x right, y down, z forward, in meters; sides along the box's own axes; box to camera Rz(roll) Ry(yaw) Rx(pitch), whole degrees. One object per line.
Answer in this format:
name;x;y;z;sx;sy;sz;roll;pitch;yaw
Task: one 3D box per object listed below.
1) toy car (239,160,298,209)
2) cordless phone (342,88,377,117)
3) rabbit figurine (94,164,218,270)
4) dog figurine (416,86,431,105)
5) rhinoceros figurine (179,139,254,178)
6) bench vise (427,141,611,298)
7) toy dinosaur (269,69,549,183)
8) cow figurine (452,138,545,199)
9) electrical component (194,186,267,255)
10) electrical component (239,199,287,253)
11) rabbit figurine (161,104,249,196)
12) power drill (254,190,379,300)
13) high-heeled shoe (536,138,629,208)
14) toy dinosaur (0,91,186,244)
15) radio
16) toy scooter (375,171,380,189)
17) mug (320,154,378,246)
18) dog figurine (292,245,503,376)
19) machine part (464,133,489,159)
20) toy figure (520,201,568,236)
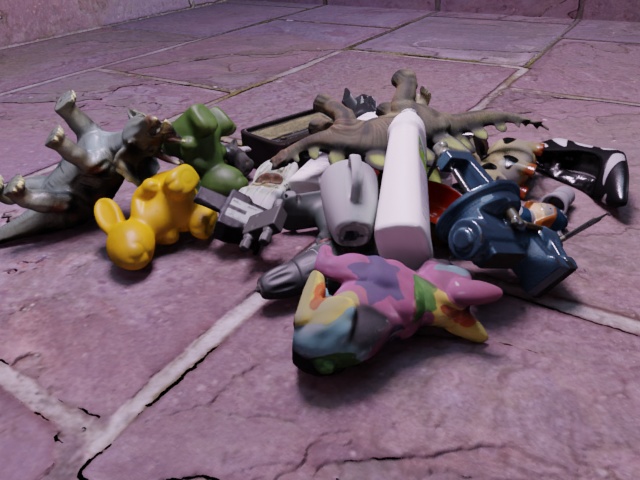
toy car;-0.093;-0.087;0.950;0.074;0.056;0.202;6;32;14
cordless phone;0.133;-0.284;1.258;0.184;0.088;0.147;11;31;0
rabbit figurine;-0.267;-0.028;0.816;0.163;0.121;0.173;7;48;22
dog figurine;0.175;-0.193;1.099;0.190;0.121;0.172;-40;80;3
rhinoceros figurine;-0.211;-0.167;1.084;0.112;0.073;0.191;-16;30;-40
bench vise;0.233;-0.042;0.723;0.223;0.128;0.241;-6;54;-30
toy dinosaur;0.147;-0.175;0.895;0.472;0.105;0.199;-18;64;-10
cow figurine;0.318;-0.126;0.962;0.127;0.085;0.195;20;40;22
electrical component;-0.135;-0.035;0.821;0.119;0.047;0.075;20;51;-7
electrical component;-0.081;-0.022;0.769;0.063;0.021;0.094;-16;36;29
rabbit figurine;-0.206;-0.135;0.960;0.159;0.170;0.121;-33;1;9
power drill;-0.002;-0.002;0.786;0.232;0.085;0.207;-11;28;-15
high-heeled shoe;0.450;-0.124;0.956;0.145;0.086;0.249;3;27;14
toy dinosaur;-0.398;-0.093;0.884;0.405;0.192;0.131;-40;44;15
radio;-0.039;-0.212;1.135;0.229;0.073;0.131;-27;39;-34
toy scooter;0.132;-0.137;1.001;0.135;0.075;0.184;11;31;22
mug;0.045;-0.052;0.715;0.081;0.109;0.107;5;49;-10
dog figurine;0.090;0.084;0.613;0.219;0.108;0.191;8;35;9
machine part;0.307;-0.182;1.073;0.039;0.084;0.139;-18;12;31
toy figure;0.316;-0.030;0.835;0.154;0.057;0.064;-5;70;-7
